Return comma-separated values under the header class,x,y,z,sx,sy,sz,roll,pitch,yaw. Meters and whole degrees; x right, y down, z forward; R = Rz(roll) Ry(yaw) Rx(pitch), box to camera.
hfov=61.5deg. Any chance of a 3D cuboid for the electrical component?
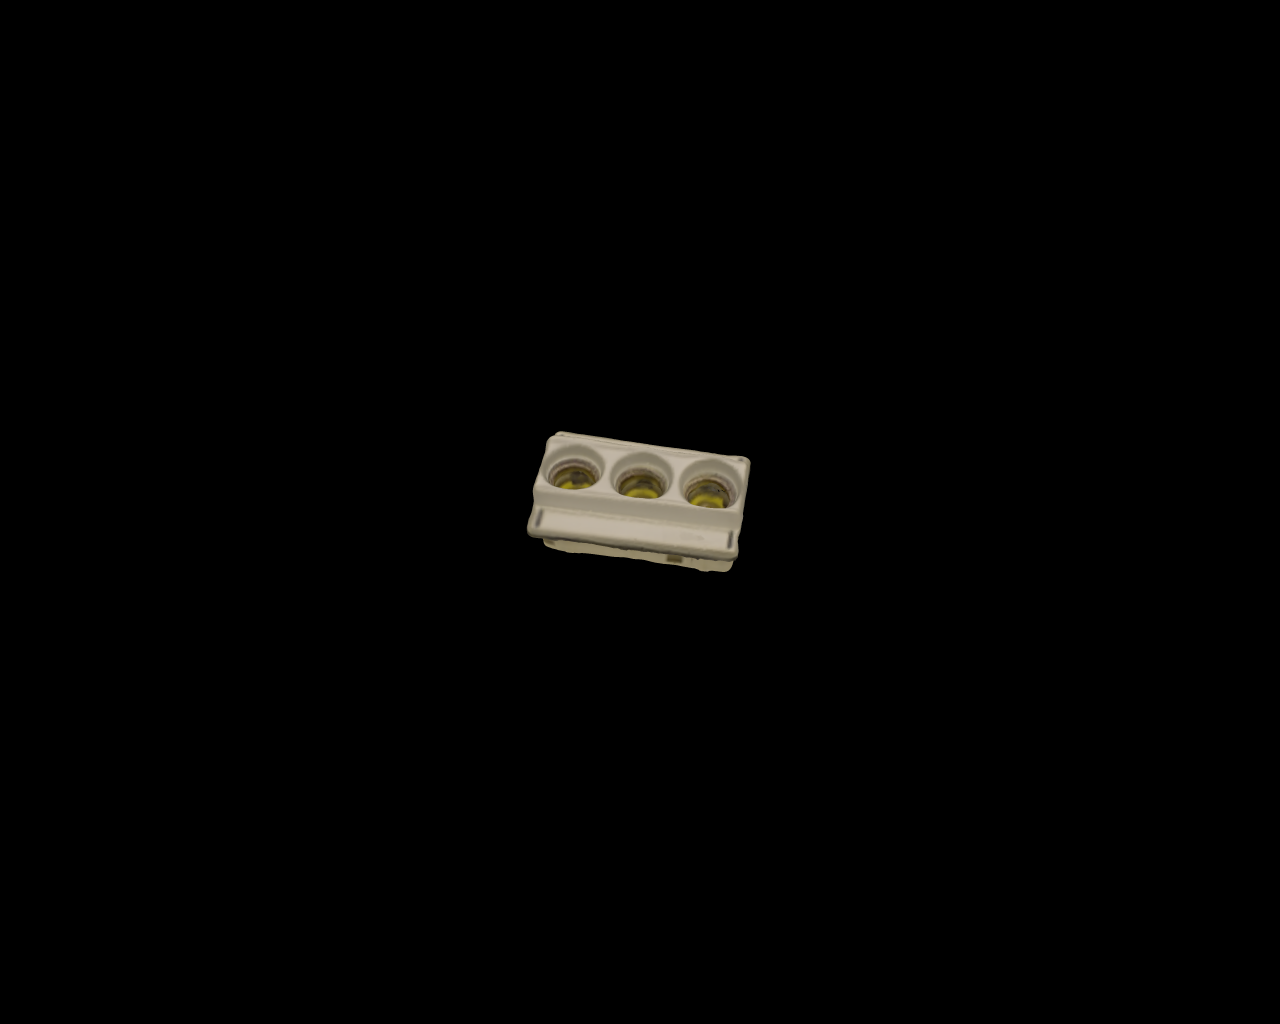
class,x,y,z,sx,sy,sz,roll,pitch,yaw
electrical component,0.001,-0.003,0.650,0.121,0.079,0.063,7,-40,6
